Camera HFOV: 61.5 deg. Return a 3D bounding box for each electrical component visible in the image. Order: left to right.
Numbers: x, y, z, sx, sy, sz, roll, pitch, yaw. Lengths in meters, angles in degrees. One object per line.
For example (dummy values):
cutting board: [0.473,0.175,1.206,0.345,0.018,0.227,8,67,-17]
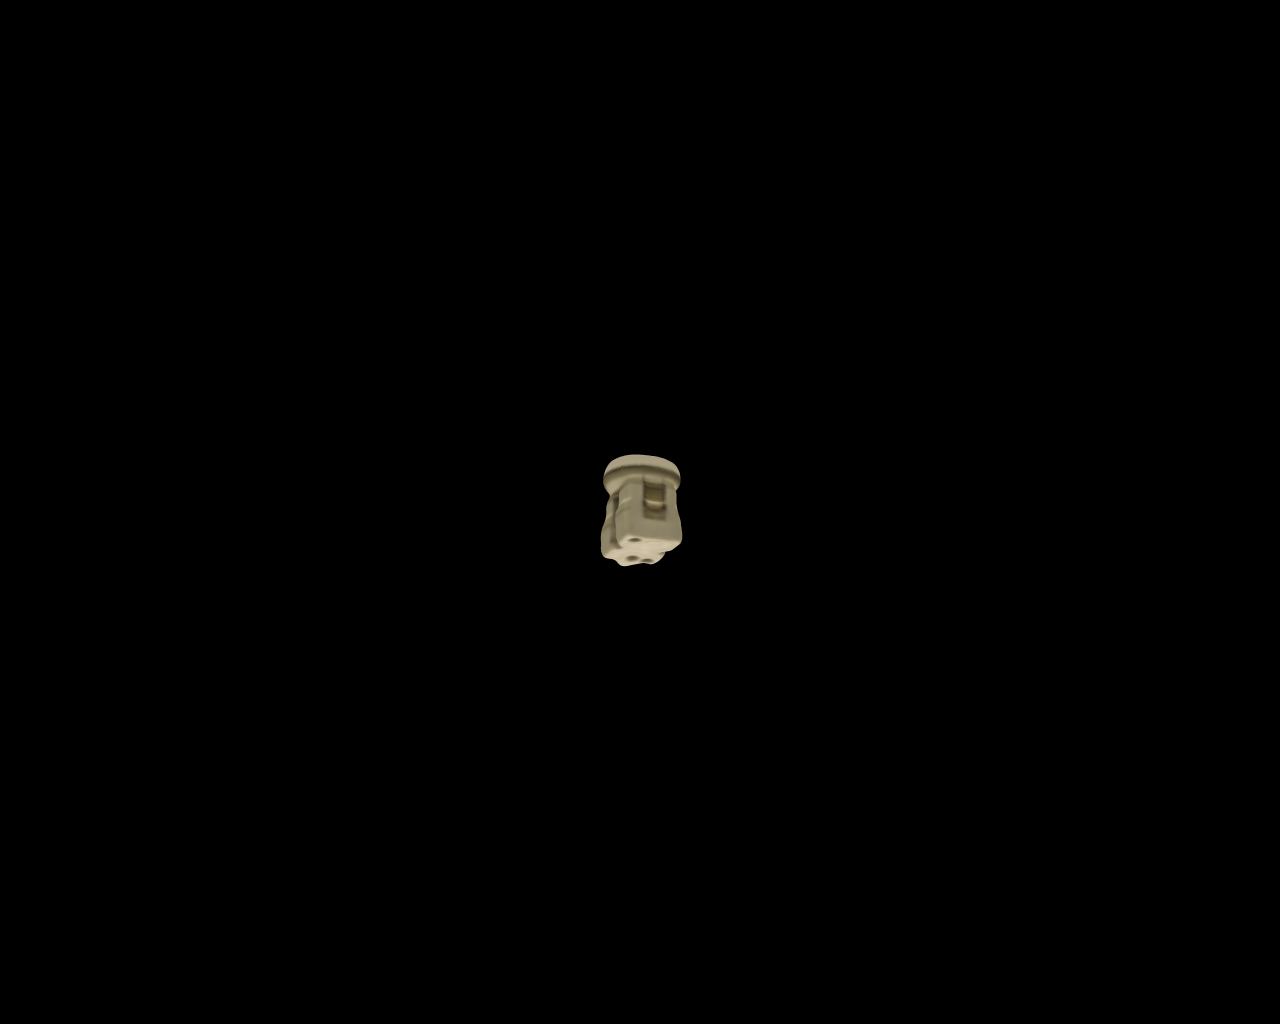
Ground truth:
electrical component: [0.001,-0.003,0.650,0.048,0.055,0.066,9,-24,-22]
